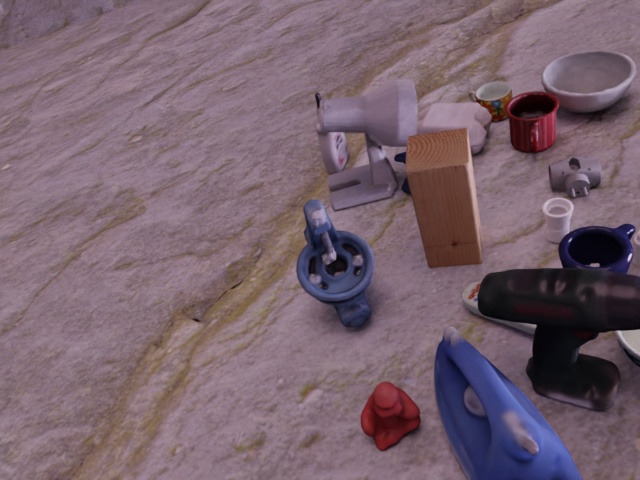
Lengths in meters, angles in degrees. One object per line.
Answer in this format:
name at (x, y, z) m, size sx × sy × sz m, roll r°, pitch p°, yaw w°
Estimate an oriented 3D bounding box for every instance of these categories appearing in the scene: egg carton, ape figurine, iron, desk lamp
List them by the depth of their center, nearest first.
iron at (0.193, 0.185, 0.685) m, size 0.118 × 0.142 × 0.257 m, roll -25°, pitch 42°, yaw -4°
ape figurine at (0.088, 0.216, 0.734) m, size 0.077 × 0.092 × 0.076 m, roll -2°, pitch 45°, yaw 21°
desk lamp at (0.090, -0.181, 1.059) m, size 0.203 × 0.214 × 0.118 m, roll -15°, pitch 42°, yaw 7°
egg carton at (0.261, -0.222, 1.141) m, size 0.149 × 0.069 × 0.107 m, roll 6°, pitch 48°, yaw 27°

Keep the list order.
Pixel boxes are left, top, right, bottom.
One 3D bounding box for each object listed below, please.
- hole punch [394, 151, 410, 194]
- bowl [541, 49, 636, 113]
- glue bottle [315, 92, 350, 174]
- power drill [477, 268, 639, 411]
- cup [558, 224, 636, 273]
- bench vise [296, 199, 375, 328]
hole punch at (0.203, -0.140, 1.062) m, size 0.108 × 0.091 × 0.101 m, roll 21°, pitch 56°, yaw 37°
bowl at (0.518, -0.297, 1.112) m, size 0.167 × 0.075 × 0.167 m, roll -11°, pitch 42°, yaw 11°
glue bottle at (0.017, -0.222, 1.163) m, size 0.037 × 0.173 × 0.078 m, roll 1°, pitch 46°, yaw 23°
power drill at (0.305, 0.109, 0.669) m, size 0.228 × 0.209 × 0.076 m, roll 9°, pitch 50°, yaw 30°
cup at (0.391, 0.035, 0.798) m, size 0.118 × 0.095 × 0.091 m, roll -33°, pitch 43°, yaw -13°
bench vise at (-0.001, 0.010, 0.891) m, size 0.121 × 0.220 × 0.206 m, roll -35°, pitch 43°, yaw -15°
